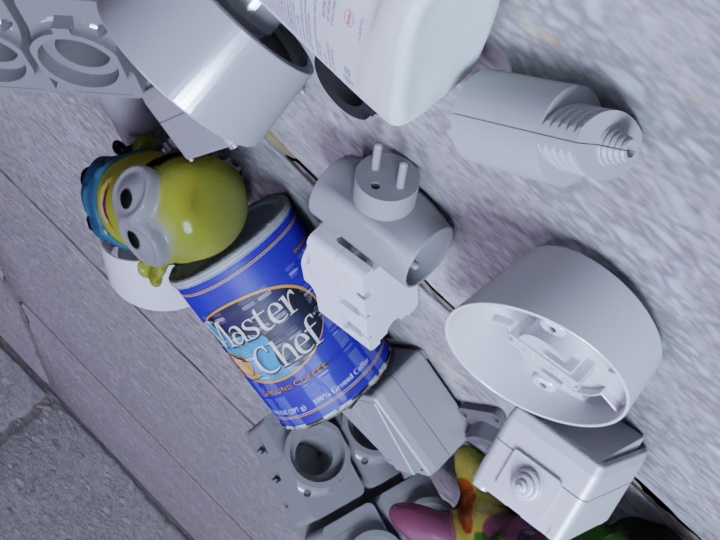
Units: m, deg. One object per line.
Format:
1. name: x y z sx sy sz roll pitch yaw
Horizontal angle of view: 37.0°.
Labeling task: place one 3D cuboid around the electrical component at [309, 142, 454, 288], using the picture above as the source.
1. electrical component: 0.014 -0.040 0.616 0.077 0.043 0.079 39 148 21

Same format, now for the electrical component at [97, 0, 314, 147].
1. electrical component: -0.071 -0.122 0.545 0.108 0.060 0.108 42 -163 -15

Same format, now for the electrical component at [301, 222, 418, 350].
1. electrical component: 0.000 0.000 0.697 0.056 0.050 0.089 36 156 25

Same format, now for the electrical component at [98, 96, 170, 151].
1. electrical component: -0.168 -0.122 0.808 0.043 0.043 0.081 28 151 39

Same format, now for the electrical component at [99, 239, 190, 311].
1. electrical component: -0.171 -0.019 0.920 0.099 0.099 0.064 31 147 35

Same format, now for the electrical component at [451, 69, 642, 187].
1. electrical component: 0.082 -0.058 0.458 0.081 0.043 0.043 23 148 46

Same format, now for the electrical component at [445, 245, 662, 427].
1. electrical component: 0.102 0.037 0.555 0.099 0.064 0.099 39 157 21

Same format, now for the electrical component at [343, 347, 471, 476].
1. electrical component: 0.035 0.111 0.806 0.096 0.061 0.062 55 157 -18

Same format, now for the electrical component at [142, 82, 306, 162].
1. electrical component: -0.084 -0.111 0.649 0.061 0.062 0.096 55 157 -17

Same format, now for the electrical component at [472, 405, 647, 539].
1. electrical component: 0.114 0.109 0.612 0.062 0.061 0.096 35 -163 28

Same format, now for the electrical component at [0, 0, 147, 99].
1. electrical component: -0.183 -0.164 0.569 0.105 0.060 0.186 5 156 8

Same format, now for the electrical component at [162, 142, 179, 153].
1. electrical component: -0.146 -0.068 0.863 0.081 0.042 0.064 50 154 -9

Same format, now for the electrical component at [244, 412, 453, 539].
1. electrical component: 0.002 0.184 0.864 0.186 0.105 0.060 61 152 9

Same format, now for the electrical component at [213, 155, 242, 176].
1. electrical component: -0.108 -0.060 0.810 0.040 0.040 0.046 42 151 13
